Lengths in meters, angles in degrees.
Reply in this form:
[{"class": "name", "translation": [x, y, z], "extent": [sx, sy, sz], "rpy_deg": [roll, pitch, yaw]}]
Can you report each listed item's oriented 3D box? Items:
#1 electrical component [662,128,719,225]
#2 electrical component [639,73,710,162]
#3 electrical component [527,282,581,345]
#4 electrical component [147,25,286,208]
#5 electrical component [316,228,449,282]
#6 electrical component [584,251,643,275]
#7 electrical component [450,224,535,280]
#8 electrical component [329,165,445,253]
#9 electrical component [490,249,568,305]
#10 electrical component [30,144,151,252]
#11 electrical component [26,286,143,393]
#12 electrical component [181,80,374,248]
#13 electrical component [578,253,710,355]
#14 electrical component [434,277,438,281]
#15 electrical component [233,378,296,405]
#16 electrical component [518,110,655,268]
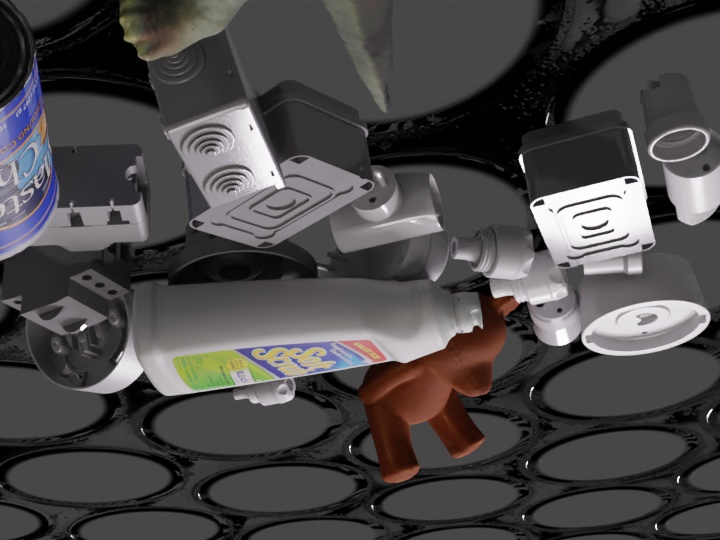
[{"class": "electrical component", "translation": [0.245, -0.065, 0.783], "extent": [0.043, 0.043, 0.081], "rpy_deg": [-13, 150, 15]}, {"class": "electrical component", "translation": [0.205, -0.101, 0.708], "extent": [0.040, 0.046, 0.040], "rpy_deg": [-4, 151, -2]}, {"class": "electrical component", "translation": [0.174, 0.036, 0.957], "extent": [0.045, 0.045, 0.055], "rpy_deg": [-11, 151, 10]}, {"class": "electrical component", "translation": [-0.086, -0.095, 0.620], "extent": [0.048, 0.099, 0.099], "rpy_deg": [-20, 151, 1]}, {"class": "electrical component", "translation": [0.000, 0.000, 0.854], "extent": [0.074, 0.052, 0.138], "rpy_deg": [15, 146, -32]}, {"class": "electrical component", "translation": [0.205, -0.015, 0.874], "extent": [0.046, 0.040, 0.040], "rpy_deg": [-5, 152, 12]}, {"class": "electrical component", "translation": [0.103, -0.015, 0.852], "extent": [0.062, 0.043, 0.043], "rpy_deg": [5, 150, -15]}, {"class": "electrical component", "translation": [0.014, -0.050, 0.773], "extent": [0.077, 0.044, 0.079], "rpy_deg": [-13, 150, 14]}, {"class": "electrical component", "translation": [0.141, 0.008, 0.902], "extent": [0.062, 0.043, 0.043], "rpy_deg": [-14, 150, 18]}, {"class": "electrical component", "translation": [-0.191, -0.049, 0.737], "extent": [0.089, 0.050, 0.055], "rpy_deg": [-2, 151, -4]}, {"class": "electrical component", "translation": [-0.216, 0.049, 0.869], "extent": [0.099, 0.099, 0.064], "rpy_deg": [-17, 155, 22]}, {"class": "electrical component", "translation": [-0.055, -0.068, 0.709], "extent": [0.113, 0.057, 0.078], "rpy_deg": [-27, 151, 35]}, {"class": "electrical component", "translation": [0.240, 0.024, 0.928], "extent": [0.108, 0.060, 0.108], "rpy_deg": [-4, 152, -2]}, {"class": "electrical component", "translation": [0.048, 0.004, 0.888], "extent": [0.035, 0.035, 0.061], "rpy_deg": [15, 142, -33]}, {"class": "electrical component", "translation": [-0.098, 0.119, 1.076], "extent": [0.061, 0.035, 0.035], "rpy_deg": [-13, 151, 17]}, {"class": "electrical component", "translation": [0.164, -0.056, 0.772], "extent": [0.078, 0.057, 0.113], "rpy_deg": [-13, 150, 15]}]
